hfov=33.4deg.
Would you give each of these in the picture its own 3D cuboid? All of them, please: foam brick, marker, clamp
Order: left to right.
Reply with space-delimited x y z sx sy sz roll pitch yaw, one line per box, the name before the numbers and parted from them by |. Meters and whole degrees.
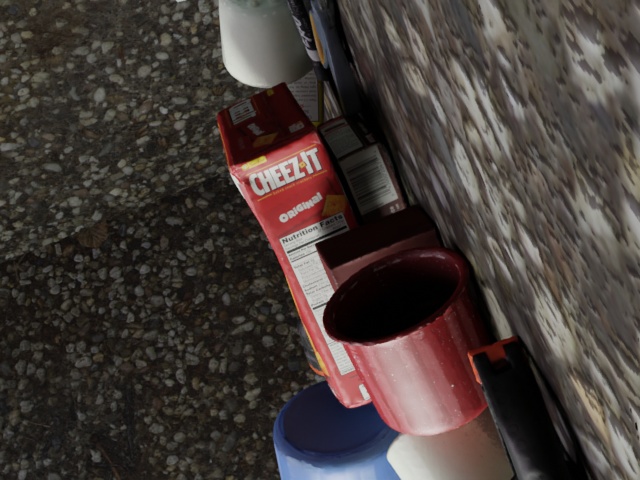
marker | -0.009 -0.171 0.851 0.121 0.020 0.020 65 -179 -51
foam brick | 0.044 0.019 0.721 0.053 0.078 0.051 -116 5 -69
clamp | 0.117 0.133 0.533 0.120 0.039 0.171 95 153 -83

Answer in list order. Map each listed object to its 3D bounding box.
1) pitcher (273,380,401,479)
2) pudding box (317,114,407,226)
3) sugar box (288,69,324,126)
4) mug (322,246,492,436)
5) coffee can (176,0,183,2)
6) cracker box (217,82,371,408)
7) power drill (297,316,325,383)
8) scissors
pitcher | 0.044 0.241 0.895 0.145 0.149 0.243 -89 -11 -58
pudding box | 0.040 -0.034 0.820 0.090 0.039 0.113 -117 4 -65
sugar box | -0.019 -0.084 0.973 0.093 0.048 0.176 111 160 -88
mug | 0.063 0.056 0.653 0.081 0.093 0.117 63 -149 -26
coffee can | -0.085 -0.261 0.785 0.103 0.103 0.140 -117 5 -73
cracker box | -0.005 0.001 0.825 0.164 0.072 0.213 -117 2 -69
power drill | 0.007 0.065 1.131 0.184 0.057 0.187 68 -167 -55
scissors | 0.009 -0.143 0.752 0.202 0.016 0.096 76 173 -87
